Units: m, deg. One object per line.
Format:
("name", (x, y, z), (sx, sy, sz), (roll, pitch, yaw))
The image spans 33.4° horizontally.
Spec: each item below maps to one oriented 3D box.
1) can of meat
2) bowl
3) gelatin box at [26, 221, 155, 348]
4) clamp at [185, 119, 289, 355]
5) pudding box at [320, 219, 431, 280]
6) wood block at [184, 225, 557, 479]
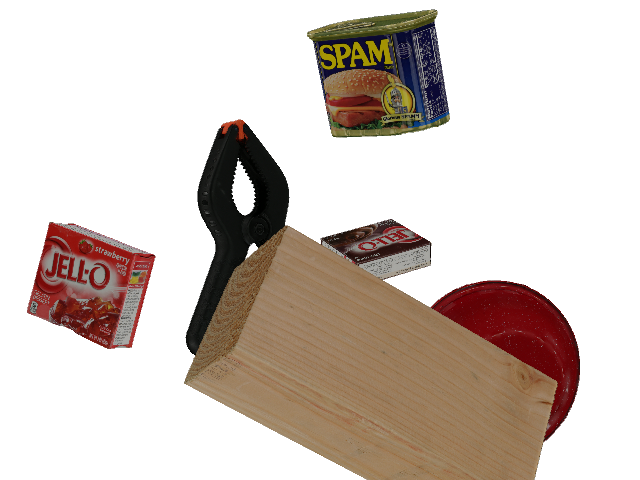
("can of meat", (0.046, -0.126, 0.818), (0.102, 0.084, 0.057), (3, 22, 40))
("bowl", (0.153, 0.117, 0.905), (0.162, 0.162, 0.055), (0, 5, -9))
("gelatin box", (-0.173, 0.032, 0.797), (0.089, 0.073, 0.030), (19, 7, 28))
("clamp", (-0.057, -0.006, 0.991), (0.164, 0.210, 0.036), (-4, 1, -37))
("pudding box", (0.070, 0.014, 1.348), (0.113, 0.039, 0.090), (-17, 28, -25))
("wood block", (0.033, 0.089, 0.673), (0.206, 0.090, 0.090), (30, -31, -14))
